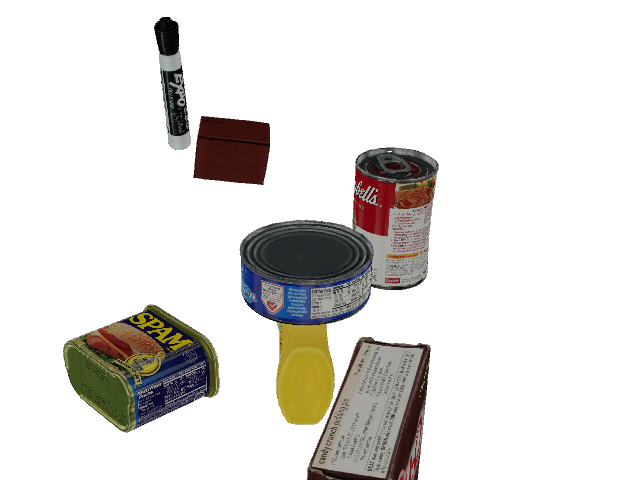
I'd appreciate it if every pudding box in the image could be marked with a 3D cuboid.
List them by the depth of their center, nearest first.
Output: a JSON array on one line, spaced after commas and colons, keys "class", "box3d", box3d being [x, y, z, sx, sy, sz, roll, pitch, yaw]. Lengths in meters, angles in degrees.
[{"class": "pudding box", "box3d": [0.021, 0.108, 0.472, 0.039, 0.090, 0.113, 8, 25, 9]}]

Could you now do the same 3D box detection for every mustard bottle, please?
[{"class": "mustard bottle", "box3d": [-0.019, 0.103, 1.135, 0.058, 0.096, 0.191, 0, 27, -3]}]

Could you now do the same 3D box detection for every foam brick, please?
[{"class": "foam brick", "box3d": [-0.095, -0.097, 1.151, 0.078, 0.051, 0.053, 6, 31, -4]}]

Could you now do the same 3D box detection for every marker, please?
[{"class": "marker", "box3d": [-0.118, -0.125, 0.857, 0.020, 0.121, 0.020, 0, 43, 0]}]

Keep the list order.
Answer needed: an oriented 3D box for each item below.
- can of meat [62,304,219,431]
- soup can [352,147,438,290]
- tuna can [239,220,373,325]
[{"class": "can of meat", "box3d": [-0.146, 0.102, 0.859, 0.083, 0.057, 0.102, -22, 33, -38]}, {"class": "soup can", "box3d": [0.061, -0.018, 0.892, 0.068, 0.102, 0.068, 2, 27, -1]}, {"class": "tuna can", "box3d": [-0.009, 0.020, 0.688, 0.086, 0.034, 0.086, 1, 27, -1]}]
